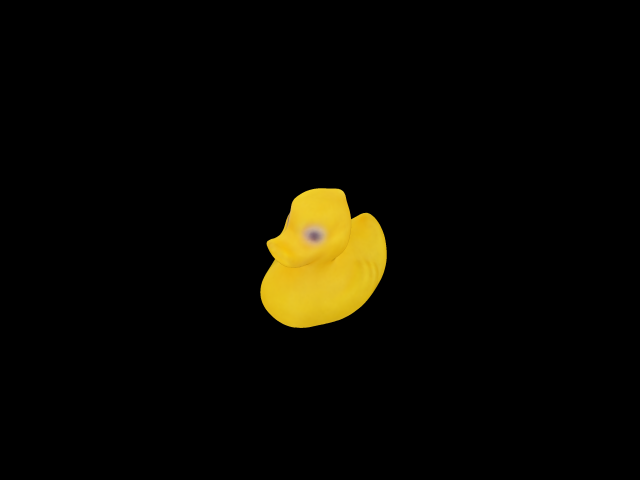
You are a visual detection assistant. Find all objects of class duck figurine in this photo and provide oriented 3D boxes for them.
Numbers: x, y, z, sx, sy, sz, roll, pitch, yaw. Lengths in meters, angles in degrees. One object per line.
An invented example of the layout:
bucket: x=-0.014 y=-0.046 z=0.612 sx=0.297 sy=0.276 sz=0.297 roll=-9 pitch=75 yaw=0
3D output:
duck figurine: x=0.004 y=0.001 z=0.400 sx=0.105 sy=0.086 sz=0.077 roll=-31 pitch=50 yaw=-30
